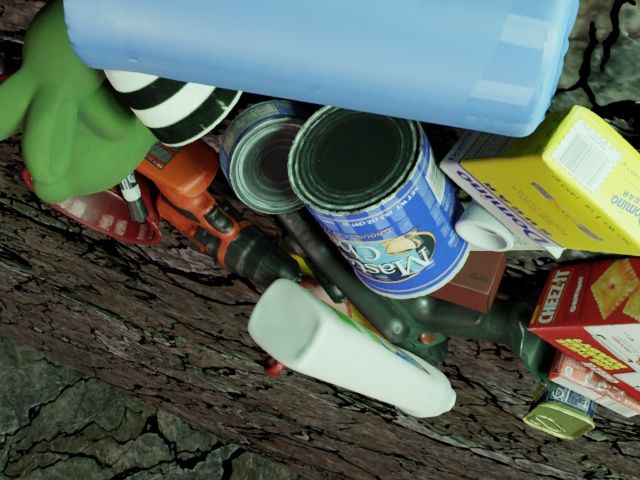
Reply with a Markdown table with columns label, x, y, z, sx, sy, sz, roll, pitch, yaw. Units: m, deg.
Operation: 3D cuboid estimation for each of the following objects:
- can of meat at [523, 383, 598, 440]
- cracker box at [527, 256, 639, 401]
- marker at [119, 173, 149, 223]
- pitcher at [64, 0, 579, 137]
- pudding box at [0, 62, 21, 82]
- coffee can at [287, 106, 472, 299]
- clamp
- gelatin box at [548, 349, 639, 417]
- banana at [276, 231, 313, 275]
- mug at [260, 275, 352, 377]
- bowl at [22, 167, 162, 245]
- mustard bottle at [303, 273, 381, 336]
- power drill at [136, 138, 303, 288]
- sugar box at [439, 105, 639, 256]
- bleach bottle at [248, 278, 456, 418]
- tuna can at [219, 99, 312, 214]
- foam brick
| label | x | y | z | sx | sy | sz | roll | pitch | yaw |
| --- | --- | --- | --- | --- | --- | --- | --- | --- | --- |
| can of meat | 0.251 | 0.147 | 1.076 | 0.057 | 0.084 | 0.102 | 21 | 161 | 5 |
| cracker box | 0.300 | 0.076 | 0.849 | 0.164 | 0.072 | 0.214 | 32 | 160 | -22 |
| marker | -0.191 | -0.068 | 1.036 | 0.020 | 0.020 | 0.121 | 11 | 131 | 33 |
| pitcher | 0.004 | -0.127 | 0.552 | 0.243 | 0.149 | 0.145 | 14 | 120 | 6 |
| pudding box | -0.263 | -0.124 | 1.020 | 0.090 | 0.039 | 0.113 | 9 | 155 | 39 |
| coffee can | 0.048 | -0.030 | 0.805 | 0.103 | 0.102 | 0.140 | 13 | 158 | 29 |
| clamp | -0.006 | 0.001 | 0.919 | 0.210 | 0.036 | 0.165 | 52 | 172 | -25 |
| gelatin box | 0.263 | 0.111 | 0.983 | 0.089 | 0.073 | 0.030 | 26 | 160 | -5 |
| banana | -0.010 | -0.004 | 1.058 | 0.069 | 0.037 | 0.198 | -6 | 160 | 4 |
| mug | -0.022 | 0.090 | 1.109 | 0.093 | 0.117 | 0.082 | 37 | 169 | -9 |
| bowl | -0.232 | -0.057 | 1.137 | 0.162 | 0.055 | 0.162 | 21 | 161 | 7 |
| mustard bottle | 0.052 | 0.100 | 1.223 | 0.191 | 0.058 | 0.096 | 27 | 163 | -13 |
| power drill | -0.106 | -0.031 | 1.003 | 0.185 | 0.057 | 0.187 | 32 | 164 | 27 |
| sugar box | 0.147 | -0.035 | 0.679 | 0.093 | 0.048 | 0.176 | 40 | 171 | -10 |
| bleach bottle | 0.048 | 0.120 | 1.049 | 0.250 | 0.068 | 0.103 | 30 | -176 | -43 |
| tuna can | -0.034 | -0.064 | 0.834 | 0.086 | 0.086 | 0.034 | 35 | -166 | -31 |
| foam brick | 0.121 | 0.024 | 0.945 | 0.078 | 0.053 | 0.051 | 19 | 161 | 14 |
